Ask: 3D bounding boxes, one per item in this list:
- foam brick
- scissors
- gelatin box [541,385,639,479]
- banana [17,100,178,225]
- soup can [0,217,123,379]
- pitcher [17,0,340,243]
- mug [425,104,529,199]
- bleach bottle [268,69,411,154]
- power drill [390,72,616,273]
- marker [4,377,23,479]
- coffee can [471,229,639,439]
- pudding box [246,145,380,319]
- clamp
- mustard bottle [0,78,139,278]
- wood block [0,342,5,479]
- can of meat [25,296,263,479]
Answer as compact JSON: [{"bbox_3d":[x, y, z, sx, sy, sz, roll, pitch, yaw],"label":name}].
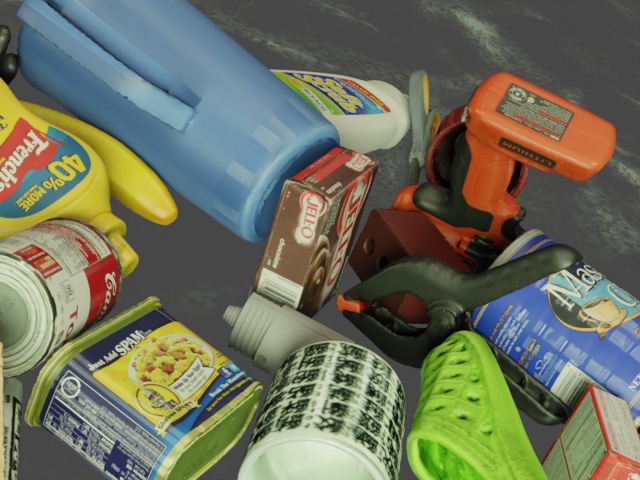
[{"bbox_3d":[0.066,0.019,0.805,0.051,0.053,0.078,4,34,-33],"label":"foam brick"},{"bbox_3d":[0.089,-0.097,0.997,0.016,0.096,0.201,-6,20,17],"label":"scissors"},{"bbox_3d":[0.162,0.140,0.640,0.030,0.073,0.089,24,19,-3],"label":"gelatin box"},{"bbox_3d":[-0.194,-0.063,0.768,0.197,0.037,0.069,16,59,-10],"label":"banana"},{"bbox_3d":[-0.155,0.029,0.577,0.068,0.068,0.102,26,13,3],"label":"soup can"},{"bbox_3d":[-0.109,-0.108,0.808,0.243,0.145,0.149,39,54,19],"label":"pitcher"},{"bbox_3d":[0.150,-0.091,0.994,0.093,0.117,0.081,19,23,1],"label":"mug"},{"bbox_3d":[0.005,-0.118,0.981,0.103,0.068,0.250,43,31,21],"label":"bleach bottle"},{"bbox_3d":[0.153,-0.025,0.815,0.184,0.188,0.057,26,52,6],"label":"power drill"},{"bbox_3d":[-0.155,0.112,0.515,0.020,0.020,0.121,13,30,-21],"label":"marker"},{"bbox_3d":[0.179,0.073,0.748,0.140,0.103,0.102,38,31,23],"label":"coffee can"},{"bbox_3d":[-0.005,0.001,0.717,0.039,0.114,0.089,27,28,14],"label":"pudding box"},{"bbox_3d":[0.094,0.063,0.717,0.172,0.120,0.039,-1,5,32],"label":"clamp"},{"bbox_3d":[-0.194,-0.038,0.684,0.192,0.058,0.096,37,52,11],"label":"mustard bottle"},{"bbox_3d":[-0.239,0.086,0.420,0.205,0.090,0.091,11,31,-24],"label":"wood block"},{"bbox_3d":[-0.090,0.086,0.570,0.084,0.057,0.101,34,30,14],"label":"can of meat"}]
